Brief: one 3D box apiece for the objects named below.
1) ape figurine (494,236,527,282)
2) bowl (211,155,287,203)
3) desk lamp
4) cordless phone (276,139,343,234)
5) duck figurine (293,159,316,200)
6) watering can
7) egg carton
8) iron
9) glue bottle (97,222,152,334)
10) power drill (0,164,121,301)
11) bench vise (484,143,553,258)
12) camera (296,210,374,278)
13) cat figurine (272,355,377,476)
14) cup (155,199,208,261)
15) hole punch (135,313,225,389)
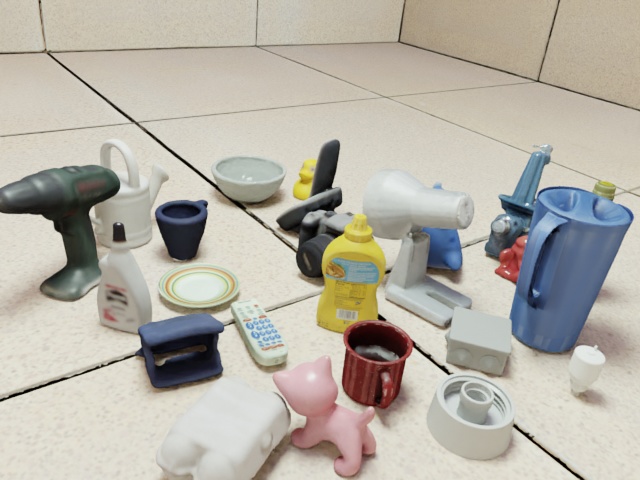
[{"bbox_3d":[0.375,0.033,1.070,0.076,0.092,0.078,6,28,0],"label":"ape figurine"},{"bbox_3d":[-0.159,-0.129,1.283,0.167,0.075,0.167,5,28,-2],"label":"bowl"},{"bbox_3d":[0.168,0.000,0.960,0.202,0.214,0.118,27,35,34],"label":"desk lamp"},{"bbox_3d":[-0.015,-0.109,1.158,0.093,0.185,0.148,22,32,27],"label":"cordless phone"},{"bbox_3d":[-0.020,-0.149,1.335,0.077,0.086,0.105,19,31,22],"label":"duck figurine"},{"bbox_3d":[-0.359,-0.093,1.051,0.100,0.194,0.173,13,29,13],"label":"watering can"},{"bbox_3d":[-0.103,0.222,0.647,0.107,0.069,0.150,17,30,20],"label":"egg carton"},{"bbox_3d":[0.226,-0.044,1.131,0.118,0.141,0.258,8,28,4],"label":"iron"},{"bbox_3d":[-0.283,0.052,0.818,0.078,0.173,0.037,10,29,8],"label":"glue bottle"},{"bbox_3d":[-0.394,-0.018,0.888,0.075,0.208,0.230,13,29,13],"label":"power drill"},{"bbox_3d":[0.413,-0.072,1.136,0.121,0.220,0.208,15,29,16],"label":"bench vise"},{"bbox_3d":[0.010,0.004,1.042,0.142,0.101,0.137,25,34,32],"label":"camera"},{"bbox_3d":[0.008,0.193,0.671,0.127,0.118,0.067,20,31,25],"label":"cat figurine"},{"bbox_3d":[-0.242,-0.019,1.040,0.091,0.095,0.118,17,30,19],"label":"cup"},{"bbox_3d":[-0.191,0.132,0.774,0.109,0.091,0.100,-8,31,-25],"label":"hole punch"}]
